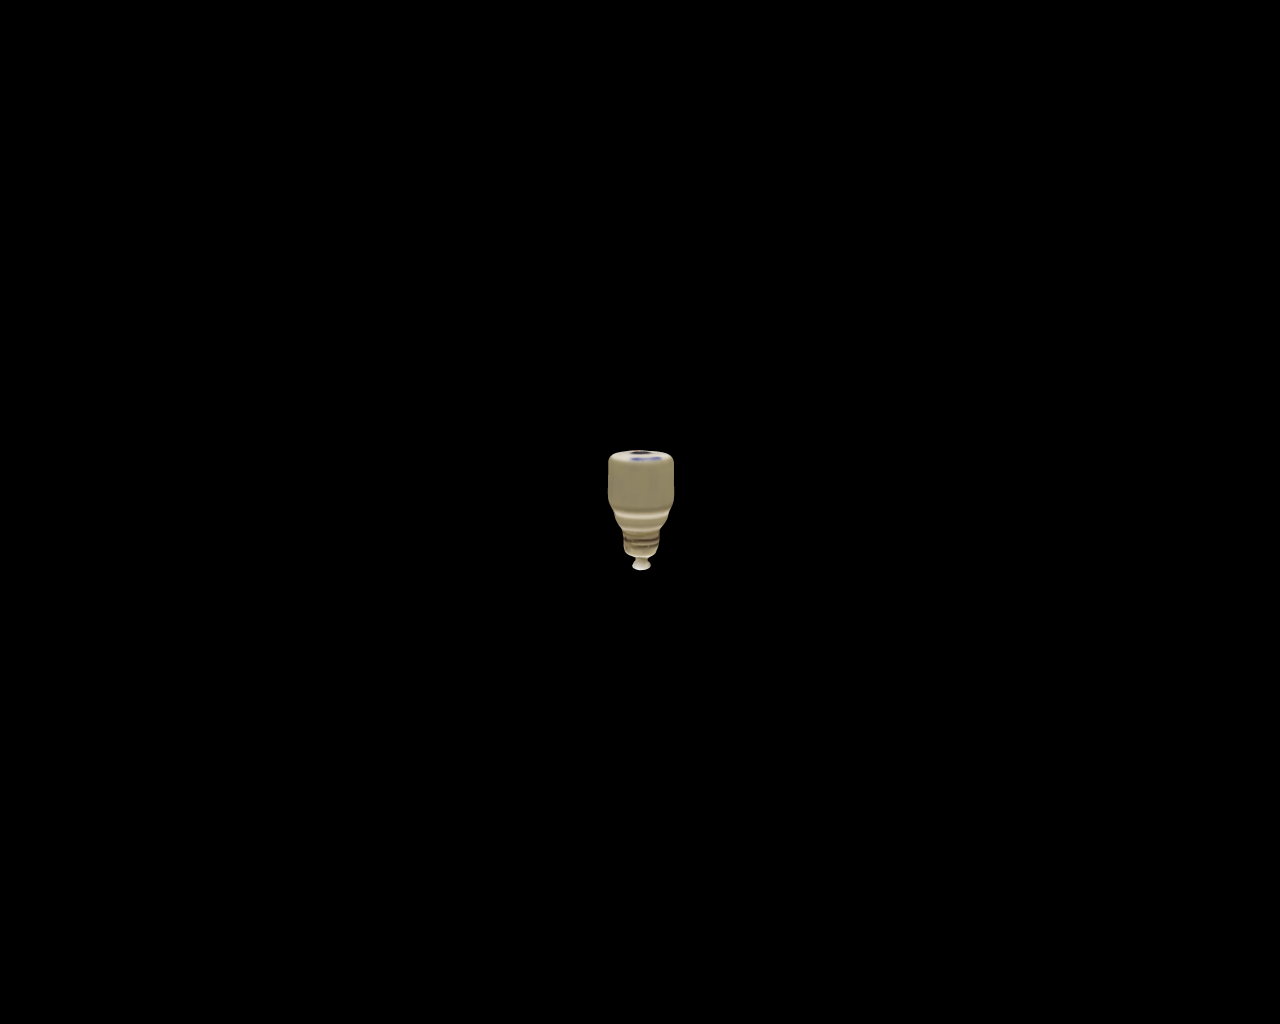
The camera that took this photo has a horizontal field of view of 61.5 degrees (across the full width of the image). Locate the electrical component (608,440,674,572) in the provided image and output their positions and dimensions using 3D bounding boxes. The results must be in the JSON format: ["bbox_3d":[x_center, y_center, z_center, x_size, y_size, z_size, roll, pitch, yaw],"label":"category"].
[{"bbox_3d":[0.001,-0.003,0.650,0.040,0.078,0.040,0,12,0],"label":"electrical component"}]
